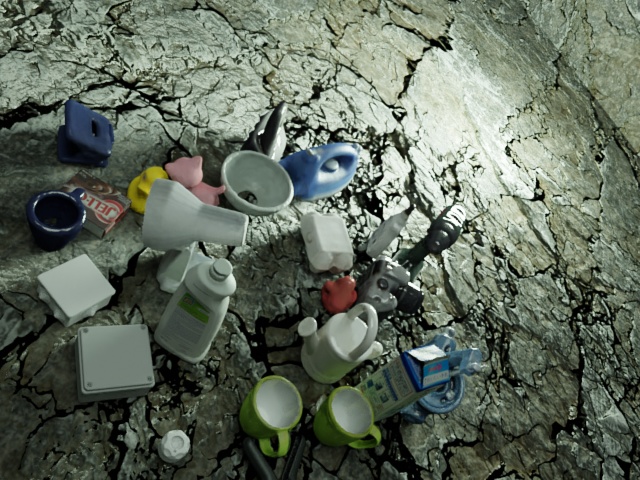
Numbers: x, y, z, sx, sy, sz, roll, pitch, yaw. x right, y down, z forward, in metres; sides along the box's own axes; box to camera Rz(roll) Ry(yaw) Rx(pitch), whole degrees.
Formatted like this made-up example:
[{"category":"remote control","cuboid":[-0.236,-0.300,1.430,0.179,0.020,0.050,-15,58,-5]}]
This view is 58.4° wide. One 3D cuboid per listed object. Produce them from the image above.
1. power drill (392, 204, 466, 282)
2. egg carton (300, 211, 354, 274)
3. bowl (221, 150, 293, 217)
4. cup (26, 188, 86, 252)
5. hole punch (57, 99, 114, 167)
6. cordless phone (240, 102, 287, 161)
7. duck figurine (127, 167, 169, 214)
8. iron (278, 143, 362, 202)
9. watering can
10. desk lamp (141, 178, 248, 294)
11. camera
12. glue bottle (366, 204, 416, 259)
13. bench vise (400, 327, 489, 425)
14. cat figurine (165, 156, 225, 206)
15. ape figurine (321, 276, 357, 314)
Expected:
[{"category":"power drill","cuboid":[0.251,0.013,1.323,0.075,0.208,0.230,42,45,2]},{"category":"egg carton","cuboid":[0.012,0.005,1.272,0.107,0.069,0.150,3,56,-31]},{"category":"bowl","cuboid":[-0.147,-0.111,1.252,0.168,0.074,0.167,17,50,-21]},{"category":"cup","cuboid":[-0.449,-0.033,0.984,0.092,0.094,0.118,33,46,-7]},{"category":"hole punch","cuboid":[-0.453,-0.209,1.118,0.101,0.091,0.108,4,56,-31]},{"category":"cordless phone","cuboid":[-0.102,-0.257,1.314,0.094,0.184,0.147,28,47,-12]},{"category":"duck figurine","cuboid":[-0.330,-0.111,1.127,0.077,0.086,0.105,34,46,-6]},{"category":"iron","cuboid":[0.025,-0.188,1.374,0.259,0.141,0.118,-19,69,-41]},{"category":"watering can","cuboid":[0.042,0.188,1.065,0.173,0.193,0.101,-4,59,-34]},{"category":"desk lamp","cuboid":[-0.226,0.003,1.018,0.204,0.213,0.118,21,48,-18]},{"category":"camera","cuboid":[0.162,0.116,1.263,0.137,0.100,0.143,30,46,-10]},{"category":"glue bottle","cuboid":[0.169,-0.029,1.325,0.037,0.173,0.078,30,46,-9]},{"category":"bench vise","cuboid":[0.242,0.242,1.136,0.122,0.219,0.207,21,48,-18]},{"category":"cat figurine","cuboid":[-0.253,-0.117,1.159,0.128,0.117,0.067,27,47,-13]},{"category":"ape figurine","cuboid":[0.046,0.108,1.200,0.078,0.092,0.076,36,45,-4]}]
